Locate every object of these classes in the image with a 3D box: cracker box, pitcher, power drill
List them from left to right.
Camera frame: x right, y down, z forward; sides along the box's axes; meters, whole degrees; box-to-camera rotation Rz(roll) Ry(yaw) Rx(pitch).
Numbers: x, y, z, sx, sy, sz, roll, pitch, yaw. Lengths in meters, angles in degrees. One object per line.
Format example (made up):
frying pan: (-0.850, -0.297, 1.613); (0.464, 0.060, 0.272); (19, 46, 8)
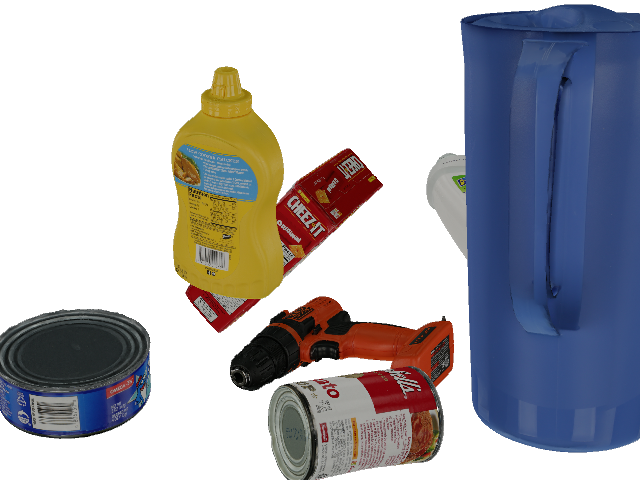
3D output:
cracker box: (-0.044, -0.003, 1.255); (0.214, 0.072, 0.164); (-42, 0, 29)
power drill: (0.025, 0.111, 1.060); (0.188, 0.057, 0.184); (8, 23, 28)
pitcher: (0.138, -0.007, 0.595); (0.149, 0.243, 0.145); (-7, 17, -20)

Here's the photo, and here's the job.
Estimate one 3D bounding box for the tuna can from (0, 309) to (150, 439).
tuna can: (-0.137, 0.073, 0.592); (0.086, 0.034, 0.086); (1, 25, -1)

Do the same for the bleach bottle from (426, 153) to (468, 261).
bleach bottle: (0.167, -0.022, 0.998); (0.102, 0.068, 0.251); (-1, 26, -13)

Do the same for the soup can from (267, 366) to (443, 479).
soup can: (0.023, 0.125, 0.730); (0.102, 0.068, 0.069); (-4, 2, -28)

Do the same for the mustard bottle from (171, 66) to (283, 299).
mustard bottle: (-0.077, -0.049, 0.883); (0.096, 0.192, 0.058); (16, 31, 25)
